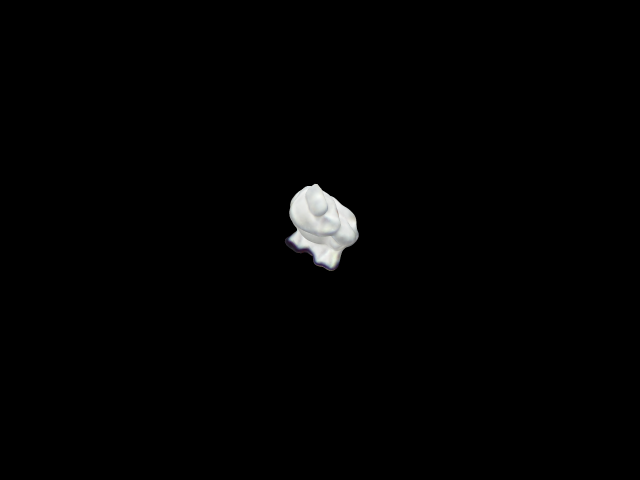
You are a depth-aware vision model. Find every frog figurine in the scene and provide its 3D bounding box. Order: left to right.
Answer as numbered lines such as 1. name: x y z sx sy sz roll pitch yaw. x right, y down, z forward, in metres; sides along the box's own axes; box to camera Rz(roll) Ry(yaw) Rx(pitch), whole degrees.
1. frog figurine: 0.003 -0.043 0.850 0.123 0.155 0.140 -22 50 -20
